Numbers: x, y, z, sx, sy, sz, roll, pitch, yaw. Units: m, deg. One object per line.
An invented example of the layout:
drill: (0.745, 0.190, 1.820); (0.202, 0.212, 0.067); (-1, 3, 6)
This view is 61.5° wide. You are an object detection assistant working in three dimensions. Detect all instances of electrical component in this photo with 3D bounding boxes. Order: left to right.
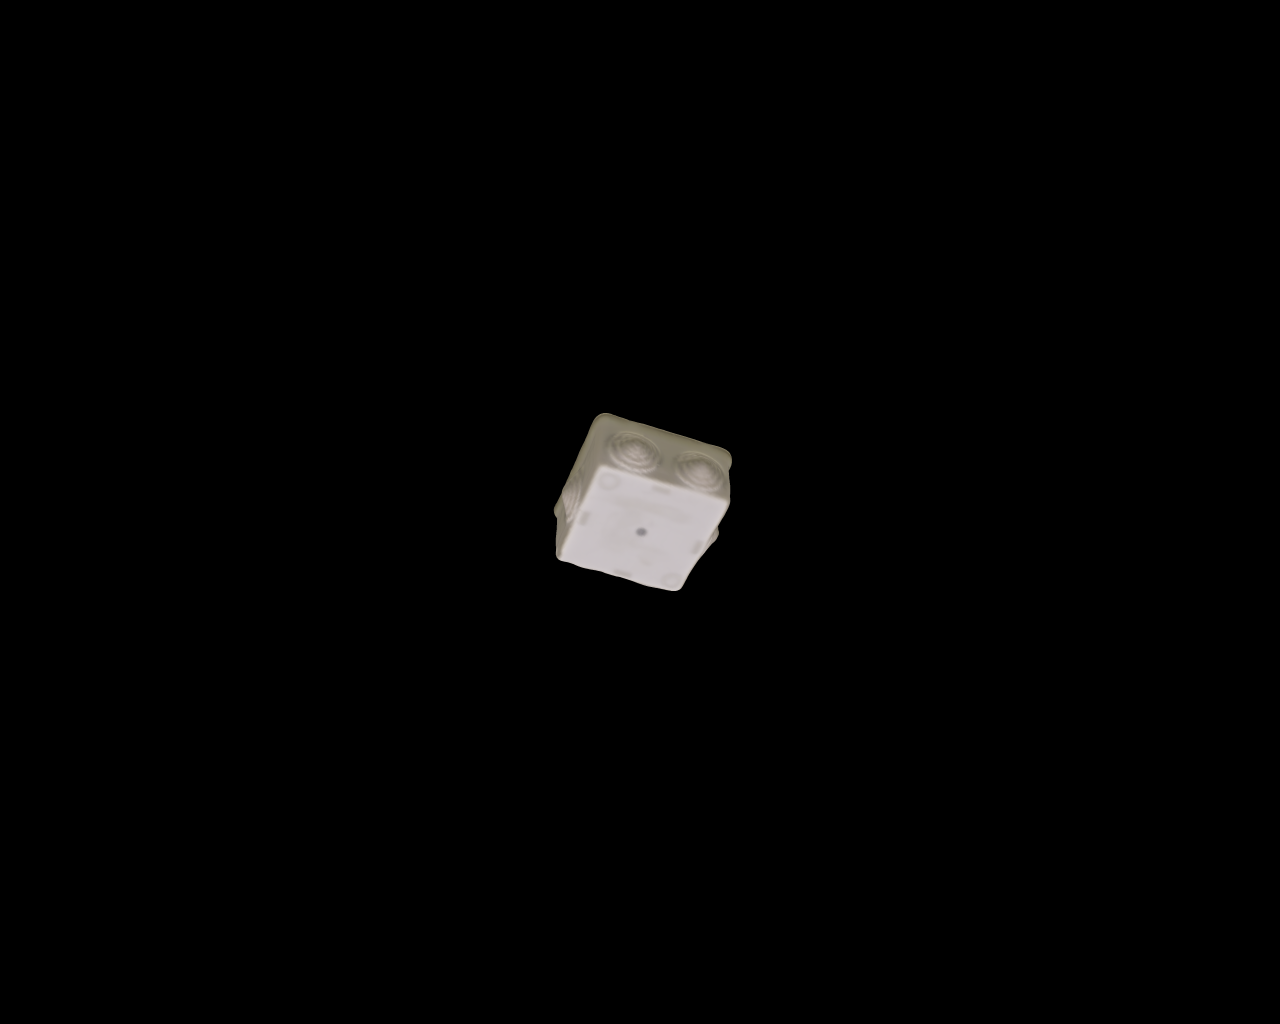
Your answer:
electrical component: (0.001, -0.003, 0.650); (0.100, 0.099, 0.048); (17, 39, -14)
